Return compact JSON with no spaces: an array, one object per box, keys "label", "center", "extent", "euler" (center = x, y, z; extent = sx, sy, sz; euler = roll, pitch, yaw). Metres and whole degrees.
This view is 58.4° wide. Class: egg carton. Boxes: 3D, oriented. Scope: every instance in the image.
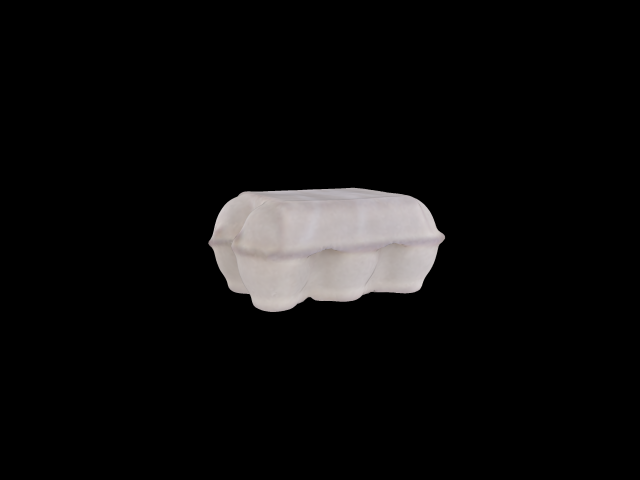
[{"label":"egg carton","center":[0.004,0.001,0.400],"extent":[0.151,0.069,0.107],"euler":[-5,11,-28]}]
